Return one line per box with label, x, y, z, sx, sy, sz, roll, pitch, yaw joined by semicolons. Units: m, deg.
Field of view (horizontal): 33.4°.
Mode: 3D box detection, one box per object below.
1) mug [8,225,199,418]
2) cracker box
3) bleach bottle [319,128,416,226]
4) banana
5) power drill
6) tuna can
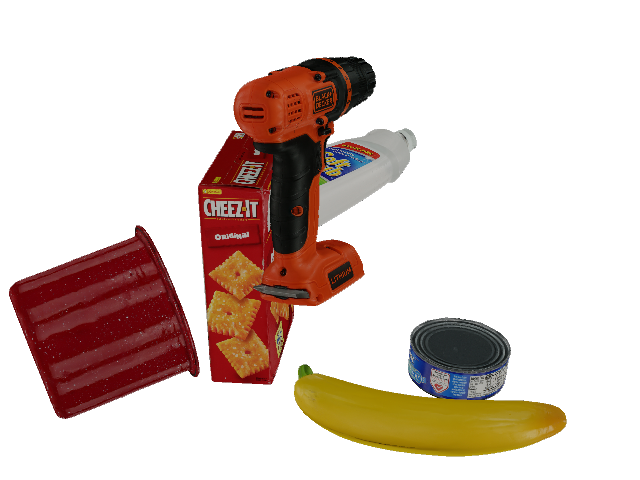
mug;-0.126;0.049;0.613;0.081;0.093;0.117;-21;3;-15
cracker box;-0.070;0.014;1.091;0.072;0.214;0.164;3;25;6
bleach bottle;0.012;-0.078;1.278;0.250;0.068;0.103;-30;45;-31
banana;0.059;0.113;0.709;0.198;0.037;0.069;9;33;25
power drill;-0.004;-0.053;0.868;0.057;0.188;0.184;5;18;30
tuna can;0.118;0.102;0.916;0.086;0.034;0.086;3;26;-2
